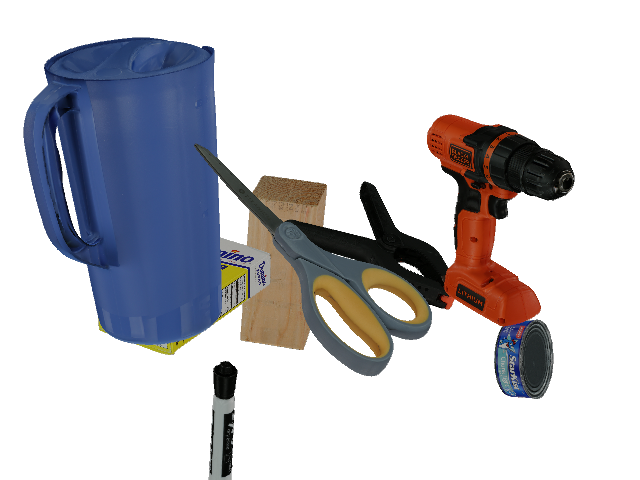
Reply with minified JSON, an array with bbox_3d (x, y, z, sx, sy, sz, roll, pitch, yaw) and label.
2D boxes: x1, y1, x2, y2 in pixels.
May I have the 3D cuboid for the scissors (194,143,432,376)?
[{"bbox_3d":[-0.001,0.003,0.682,0.096,0.016,0.202,-5,47,-36],"label":"scissors"}]

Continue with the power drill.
[{"bbox_3d":[0.172,-0.017,1.018,0.057,0.188,0.185,-16,27,-25],"label":"power drill"}]

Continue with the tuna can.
[{"bbox_3d":[0.221,0.128,1.161,0.034,0.086,0.085,-1,-1,35],"label":"tuna can"}]

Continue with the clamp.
[{"bbox_3d":[0.067,0.013,1.248,0.164,0.036,0.210,-22,52,-39],"label":"clamp"}]

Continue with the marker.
[{"bbox_3d":[-0.078,0.148,0.849,0.020,0.121,0.020,4,29,-3],"label":"marker"}]

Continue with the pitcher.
[{"bbox_3d":[-0.151,-0.037,0.877,0.149,0.243,0.145,-6,24,-7],"label":"pitcher"}]

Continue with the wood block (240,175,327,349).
[{"bbox_3d":[-0.050,0.029,1.421,0.090,0.206,0.090,8,23,5],"label":"wood block"}]

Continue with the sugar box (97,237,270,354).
[{"bbox_3d":[-0.136,0.050,1.096,0.093,0.048,0.175,16,32,26],"label":"sugar box"}]
